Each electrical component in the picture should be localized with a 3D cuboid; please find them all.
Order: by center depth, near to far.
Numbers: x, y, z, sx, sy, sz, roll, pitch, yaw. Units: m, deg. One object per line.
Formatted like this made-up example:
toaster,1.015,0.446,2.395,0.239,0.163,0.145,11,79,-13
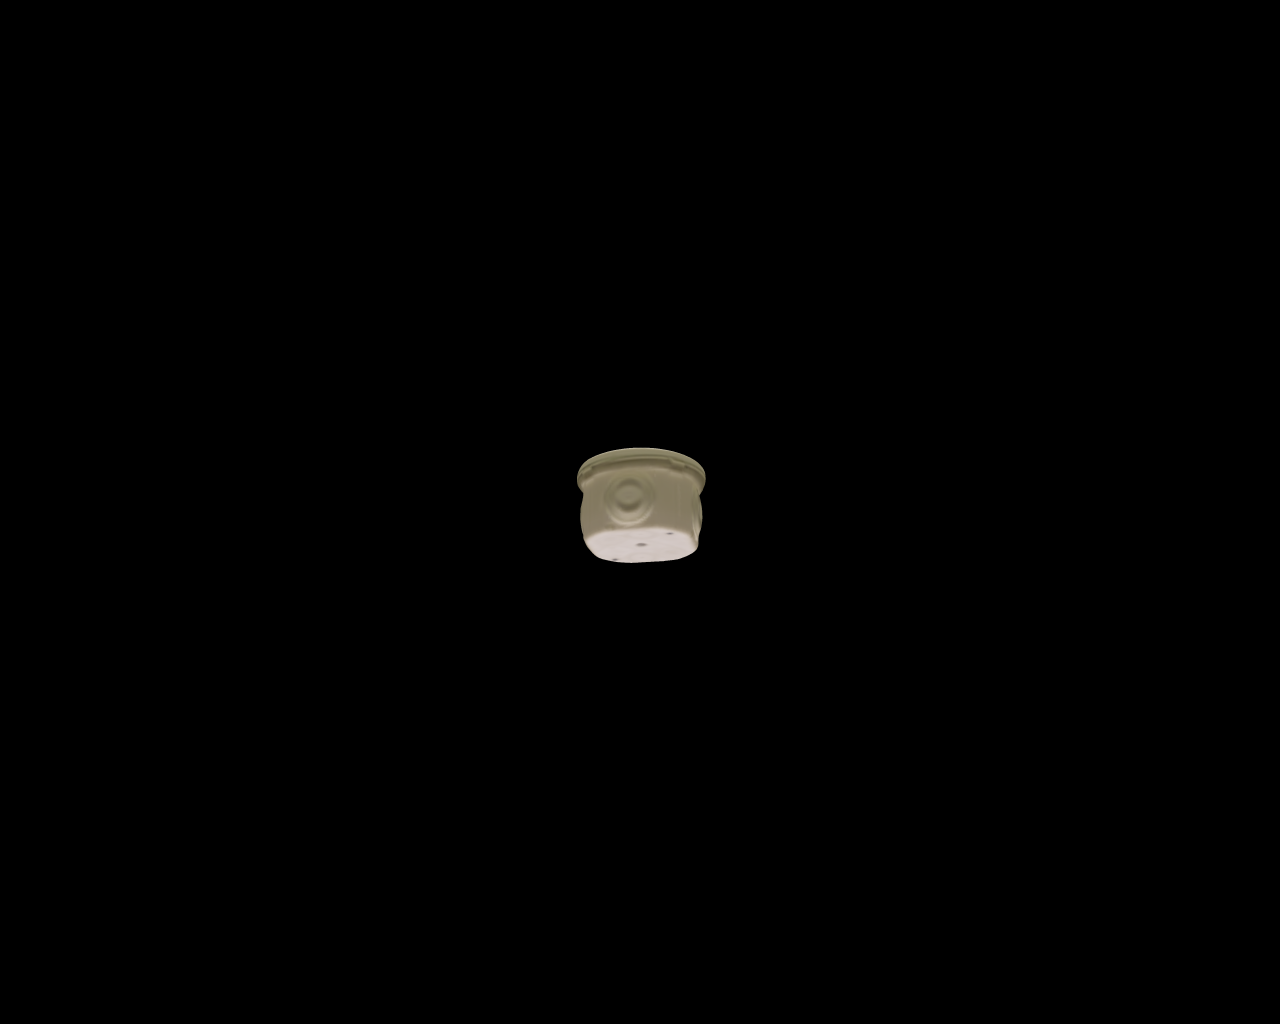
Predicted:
electrical component,0.001,-0.003,0.650,0.080,0.051,0.080,0,-20,0
